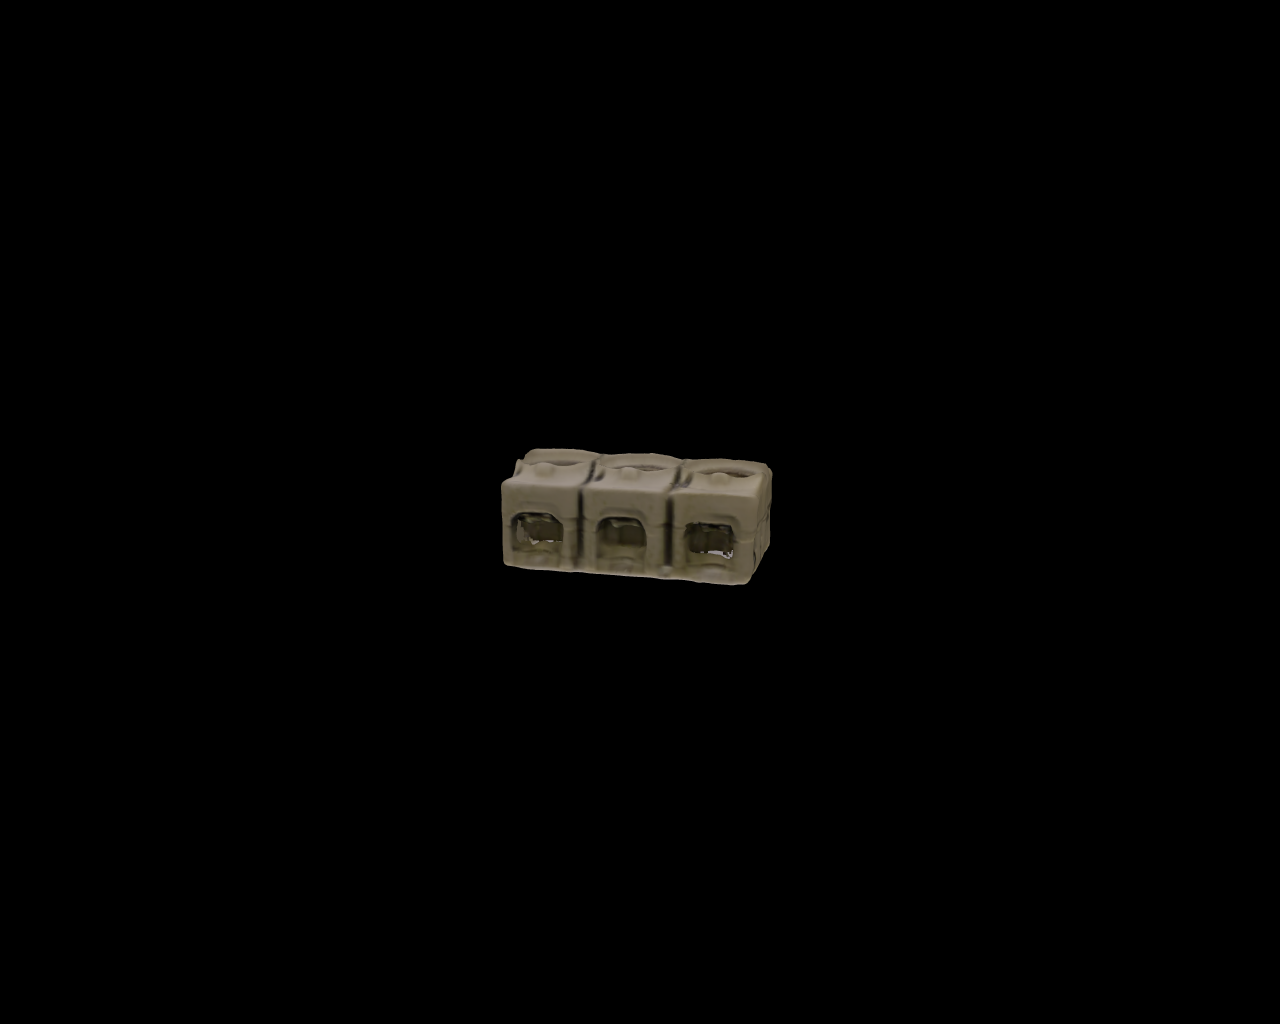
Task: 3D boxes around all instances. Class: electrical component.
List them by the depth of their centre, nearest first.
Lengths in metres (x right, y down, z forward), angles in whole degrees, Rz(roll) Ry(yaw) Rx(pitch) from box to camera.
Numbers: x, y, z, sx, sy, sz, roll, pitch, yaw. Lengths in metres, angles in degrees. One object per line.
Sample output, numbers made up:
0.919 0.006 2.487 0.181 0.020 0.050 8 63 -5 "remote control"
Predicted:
0.001 -0.003 0.650 0.150 0.061 0.090 4 16 14 "electrical component"
